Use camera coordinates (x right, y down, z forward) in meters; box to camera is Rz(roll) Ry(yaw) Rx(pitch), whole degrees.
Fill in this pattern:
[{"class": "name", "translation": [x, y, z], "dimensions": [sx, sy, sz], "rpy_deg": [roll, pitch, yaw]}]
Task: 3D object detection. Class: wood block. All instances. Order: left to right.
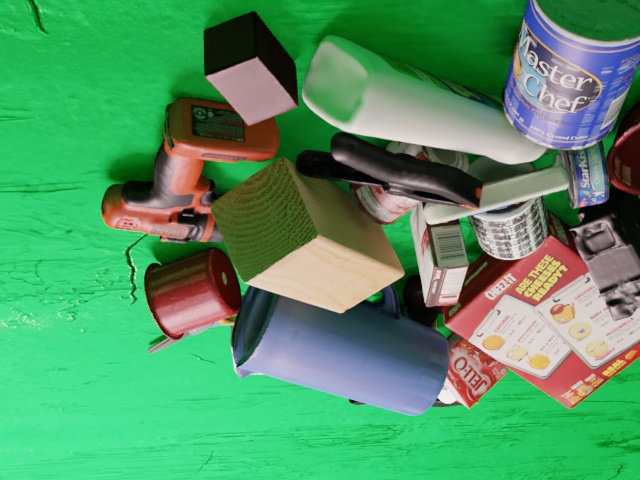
[{"class": "wood block", "translation": [-0.008, 0.001, 1.062], "dimensions": [0.090, 0.091, 0.205], "rpy_deg": [-33, 157, 17]}]

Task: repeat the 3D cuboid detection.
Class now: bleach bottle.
[{"class": "bleach bottle", "translation": [0.113, -0.114, 0.957], "dimensions": [0.250, 0.103, 0.068], "rpy_deg": [9, 112, -36]}]

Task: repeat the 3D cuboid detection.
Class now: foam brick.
[{"class": "foam brick", "translation": [-0.058, -0.146, 0.912], "dimensions": [0.053, 0.051, 0.078], "rpy_deg": [-17, 146, 19]}]

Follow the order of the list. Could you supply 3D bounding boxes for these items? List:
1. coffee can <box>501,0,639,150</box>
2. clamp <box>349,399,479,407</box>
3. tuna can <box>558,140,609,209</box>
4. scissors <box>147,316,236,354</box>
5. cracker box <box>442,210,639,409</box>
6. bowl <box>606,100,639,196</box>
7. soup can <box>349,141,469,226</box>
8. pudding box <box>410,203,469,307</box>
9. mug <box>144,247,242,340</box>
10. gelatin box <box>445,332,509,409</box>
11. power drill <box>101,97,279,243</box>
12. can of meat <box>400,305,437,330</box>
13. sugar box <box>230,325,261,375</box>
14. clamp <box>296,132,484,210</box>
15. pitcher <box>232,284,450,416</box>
[{"class": "coffee can", "translation": [0.211, -0.155, 0.875], "dimensions": [0.103, 0.103, 0.140], "rpy_deg": [-2, 149, -3]}, {"class": "clamp", "translation": [0.115, 0.199, 1.486], "dimensions": [0.210, 0.036, 0.164], "rpy_deg": [2, 152, 23]}, {"class": "tuna can", "translation": [0.253, -0.075, 1.029], "dimensions": [0.034, 0.086, 0.086], "rpy_deg": [-10, 149, 7]}, {"class": "scissors", "translation": [-0.162, 0.100, 1.347], "dimensions": [0.202, 0.016, 0.096], "rpy_deg": [-18, 144, 23]}, {"class": "cracker box", "translation": [0.270, 0.080, 1.222], "dimensions": [0.213, 0.072, 0.164], "rpy_deg": [34, 118, -23]}, {"class": "bowl", "translation": [0.349, -0.105, 1.019], "dimensions": [0.162, 0.055, 0.162], "rpy_deg": [-3, 149, -2]}, {"class": "soup can", "translation": [0.087, -0.066, 1.044], "dimensions": [0.068, 0.068, 0.102], "rpy_deg": [21, 141, -35]}, {"class": "pudding box", "translation": [0.123, 0.001, 1.117], "dimensions": [0.039, 0.113, 0.090], "rpy_deg": [-4, 150, -3]}, {"class": "mug", "translation": [-0.138, 0.057, 1.220], "dimensions": [0.082, 0.093, 0.117], "rpy_deg": [-19, 177, 16]}, {"class": "gelatin box", "translation": [0.187, 0.157, 1.345], "dimensions": [0.073, 0.030, 0.089], "rpy_deg": [-41, 116, -11]}, {"class": "power drill", "translation": [-0.107, -0.058, 1.049], "dimensions": [0.184, 0.057, 0.188], "rpy_deg": [5, 147, -24]}, {"class": "can of meat", "translation": [0.105, 0.122, 1.374], "dimensions": [0.084, 0.057, 0.102], "rpy_deg": [-1, 149, 1]}, {"class": "sugar box", "translation": [-0.027, 0.140, 1.399], "dimensions": [0.176, 0.048, 0.093], "rpy_deg": [-4, 149, -1]}, {"class": "clamp", "translation": [0.068, -0.060, 0.944], "dimensions": [0.171, 0.039, 0.120], "rpy_deg": [10, 179, -7]}, {"class": "pitcher", "translation": [0.031, 0.112, 1.246], "dimensions": [0.242, 0.145, 0.149], "rpy_deg": [21, 151, -18]}]
